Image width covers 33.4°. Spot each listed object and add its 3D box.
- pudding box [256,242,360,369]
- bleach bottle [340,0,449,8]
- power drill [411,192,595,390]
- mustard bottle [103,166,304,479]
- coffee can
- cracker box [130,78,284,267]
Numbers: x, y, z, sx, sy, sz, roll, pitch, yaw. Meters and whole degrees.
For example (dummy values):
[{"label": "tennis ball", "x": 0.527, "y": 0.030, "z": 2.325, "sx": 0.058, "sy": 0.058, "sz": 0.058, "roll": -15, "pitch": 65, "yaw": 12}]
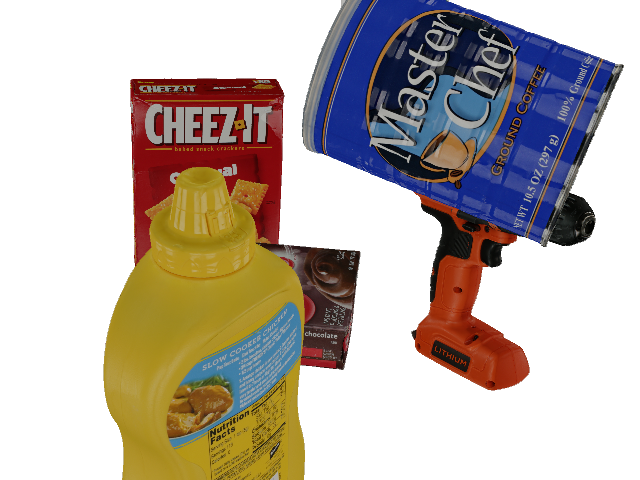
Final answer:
[{"label": "pudding box", "x": -0.021, "y": 0.043, "z": 0.751, "sx": 0.090, "sy": 0.039, "sz": 0.113, "roll": 6, "pitch": 26, "yaw": 4}, {"label": "bleach bottle", "x": 0.050, "y": -0.208, "z": 0.776, "sx": 0.068, "sy": 0.251, "sz": 0.102, "roll": 15, "pitch": 38, "yaw": 32}, {"label": "power drill", "x": 0.143, "y": 0.026, "z": 0.891, "sx": 0.057, "sy": 0.188, "sz": 0.185, "roll": -13, "pitch": 26, "yaw": -35}, {"label": "mustard bottle", "x": -0.047, "y": 0.057, "z": 0.450, "sx": 0.058, "sy": 0.192, "sz": 0.096, "roll": 27, "pitch": 40, "yaw": 33}, {"label": "coffee can", "x": 0.074, "y": -0.070, "z": 0.569, "sx": 0.140, "sy": 0.103, "sz": 0.102, "roll": 23, "pitch": 5, "yaw": 11}, {"label": "cracker box", "x": -0.126, "y": -0.067, "z": 1.183, "sx": 0.164, "sy": 0.214, "sz": 0.072, "roll": -2, "pitch": 24, "yaw": -12}]
